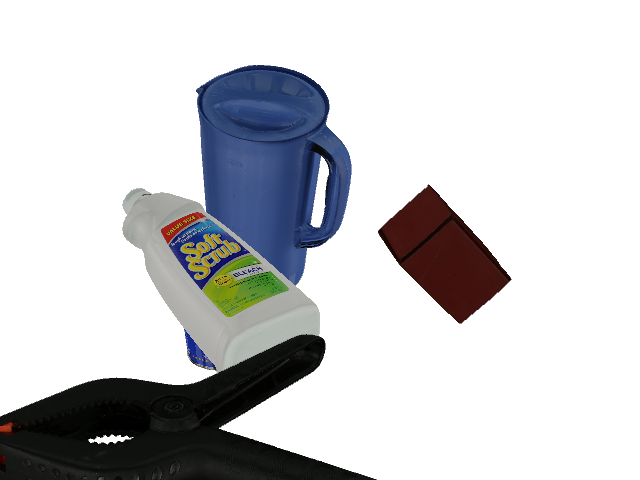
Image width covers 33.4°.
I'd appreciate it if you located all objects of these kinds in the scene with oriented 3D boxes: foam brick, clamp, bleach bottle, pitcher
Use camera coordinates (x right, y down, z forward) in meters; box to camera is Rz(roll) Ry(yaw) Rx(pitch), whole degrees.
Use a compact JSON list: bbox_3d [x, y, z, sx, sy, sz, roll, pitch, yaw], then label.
[{"bbox_3d":[0.089,0.011,0.766,0.078,0.051,0.053,44,9,-31],"label":"foam brick"},{"bbox_3d":[-0.075,0.099,0.581,0.210,0.036,0.164,0,24,-6],"label":"clamp"},{"bbox_3d":[-0.111,0.026,0.954,0.102,0.068,0.251,-22,43,-31],"label":"bleach bottle"},{"bbox_3d":[-0.056,-0.050,1.138,0.145,0.243,0.149,-5,43,-10],"label":"pitcher"}]

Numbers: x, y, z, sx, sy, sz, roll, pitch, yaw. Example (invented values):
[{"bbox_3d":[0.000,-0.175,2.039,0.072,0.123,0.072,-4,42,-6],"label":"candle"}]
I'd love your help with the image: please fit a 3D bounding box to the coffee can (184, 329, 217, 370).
[{"bbox_3d":[-0.117,0.068,1.269,0.103,0.140,0.103,-4,26,2],"label":"coffee can"}]
